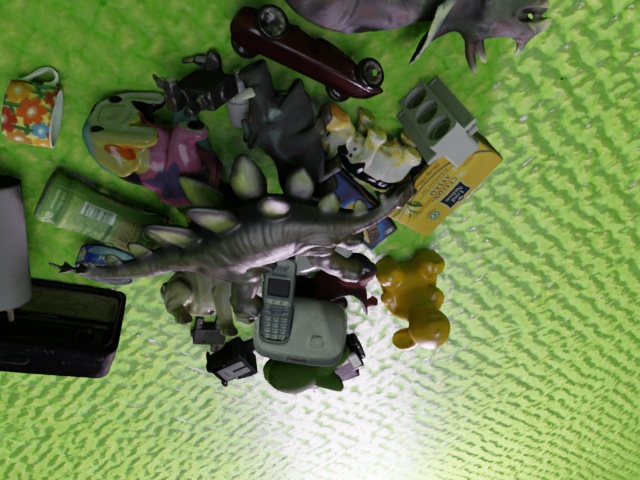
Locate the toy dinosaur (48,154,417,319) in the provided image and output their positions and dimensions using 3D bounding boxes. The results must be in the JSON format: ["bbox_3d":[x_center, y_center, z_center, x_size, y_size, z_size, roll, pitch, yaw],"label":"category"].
[{"bbox_3d":[-0.108,0.001,0.677,0.472,0.105,0.198,-20,133,13],"label":"toy dinosaur"}]

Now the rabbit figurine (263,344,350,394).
[{"bbox_3d":[-0.033,0.220,0.926,0.159,0.170,0.121,9,100,2],"label":"rabbit figurine"}]

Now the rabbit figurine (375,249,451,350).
[{"bbox_3d":[0.166,0.124,0.933,0.122,0.173,0.162,-7,127,-14],"label":"rabbit figurine"}]

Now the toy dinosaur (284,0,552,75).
[{"bbox_3d":[0.045,-0.290,0.592,0.405,0.131,0.192,3,129,-9],"label":"toy dinosaur"}]

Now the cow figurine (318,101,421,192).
[{"bbox_3d":[0.054,-0.129,0.761,0.167,0.068,0.098,21,128,-27],"label":"cow figurine"}]

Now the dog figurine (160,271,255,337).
[{"bbox_3d":[-0.161,0.033,0.840,0.172,0.121,0.190,13,99,1],"label":"dog figurine"}]

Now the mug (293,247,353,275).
[{"bbox_3d":[-0.002,-0.003,0.848,0.107,0.081,0.109,-9,130,-20],"label":"mug"}]

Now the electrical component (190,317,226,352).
[{"bbox_3d":[-0.203,0.169,0.975,0.063,0.021,0.094,3,129,-17],"label":"electrical component"}]

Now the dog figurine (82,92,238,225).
[{"bbox_3d":[-0.197,-0.076,0.714,0.192,0.109,0.219,-6,133,-11],"label":"dog figurine"}]

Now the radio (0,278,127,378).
[{"bbox_3d":[-0.421,0.131,0.812,0.229,0.131,0.073,11,128,-22],"label":"radio"}]

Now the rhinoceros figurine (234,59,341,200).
[{"bbox_3d":[-0.039,-0.132,0.670,0.112,0.073,0.190,-10,126,18],"label":"rhinoceros figurine"}]

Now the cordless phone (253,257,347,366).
[{"bbox_3d":[-0.026,0.101,0.830,0.147,0.089,0.184,8,123,2],"label":"cordless phone"}]

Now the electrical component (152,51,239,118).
[{"bbox_3d":[-0.146,-0.185,0.637,0.102,0.078,0.045,-45,139,-36],"label":"electrical component"}]

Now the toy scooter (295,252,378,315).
[{"bbox_3d":[0.029,0.098,0.934,0.184,0.075,0.135,-27,137,18],"label":"toy scooter"}]

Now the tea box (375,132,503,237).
[{"bbox_3d":[0.177,-0.097,0.816,0.098,0.068,0.169,24,119,-30],"label":"tea box"}]

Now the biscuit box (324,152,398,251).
[{"bbox_3d":[0.032,-0.066,0.808,0.059,0.063,0.202,-40,128,17],"label":"biscuit box"}]

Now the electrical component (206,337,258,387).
[{"bbox_3d":[-0.149,0.224,1.019,0.119,0.048,0.074,-22,132,7],"label":"electrical component"}]

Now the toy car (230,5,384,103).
[{"bbox_3d":[-0.011,-0.223,0.650,0.202,0.089,0.053,16,81,-27],"label":"toy car"}]

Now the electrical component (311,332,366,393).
[{"bbox_3d":[0.021,0.235,1.066,0.134,0.058,0.114,-23,133,5],"label":"electrical component"}]

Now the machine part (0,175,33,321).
[{"bbox_3d":[-0.429,0.004,0.709,0.079,0.079,0.243,0,110,-15],"label":"machine part"}]
